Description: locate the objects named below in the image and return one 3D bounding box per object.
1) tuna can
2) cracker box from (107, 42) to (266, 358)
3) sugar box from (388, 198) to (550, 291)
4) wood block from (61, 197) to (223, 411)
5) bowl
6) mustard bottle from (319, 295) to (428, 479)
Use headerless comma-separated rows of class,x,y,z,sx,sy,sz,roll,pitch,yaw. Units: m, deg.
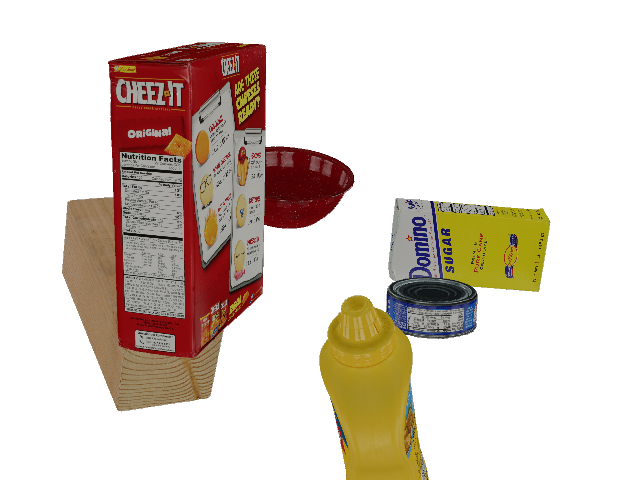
tuna can,0.103,0.061,0.994,0.086,0.034,0.086,1,15,0
cracker box,-0.098,-0.038,0.819,0.072,0.214,0.164,5,15,15
sugar box,0.171,0.006,1.241,0.176,0.093,0.048,3,22,-2
wood block,-0.171,0.051,0.995,0.090,0.091,0.206,-4,36,-27
bowl,-0.042,-0.058,1.277,0.162,0.055,0.162,5,27,-2
mustard bottle,0.035,0.109,0.687,0.058,0.191,0.096,-5,41,6
